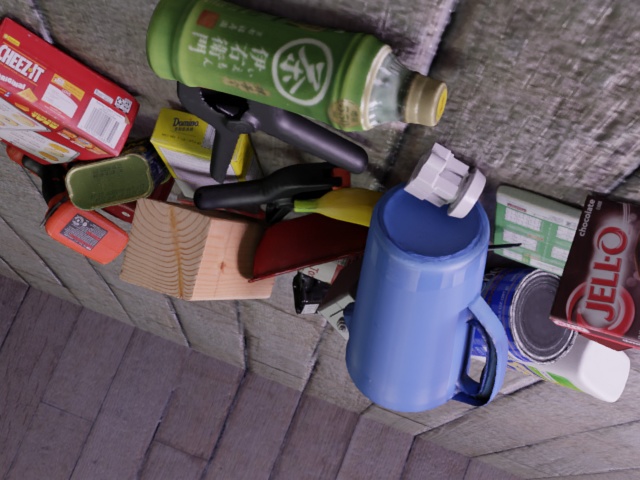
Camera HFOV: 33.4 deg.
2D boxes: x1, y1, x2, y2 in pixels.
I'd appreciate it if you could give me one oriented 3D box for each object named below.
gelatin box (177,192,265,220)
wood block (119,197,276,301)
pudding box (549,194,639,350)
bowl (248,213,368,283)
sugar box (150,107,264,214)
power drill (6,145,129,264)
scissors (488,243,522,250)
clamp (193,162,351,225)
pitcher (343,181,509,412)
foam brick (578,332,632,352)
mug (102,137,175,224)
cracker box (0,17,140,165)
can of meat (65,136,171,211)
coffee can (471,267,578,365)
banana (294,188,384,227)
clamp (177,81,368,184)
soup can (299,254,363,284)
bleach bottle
[{"bbox_3d":[-0.124,-0.041,1.343,0.089,0.030,0.073,12,163,35],"label":"gelatin box"},{"bbox_3d":[-0.123,0.013,1.183,0.090,0.091,0.205,16,-177,20],"label":"wood block"},{"bbox_3d":[0.250,0.028,0.880,0.090,0.113,0.039,15,169,24],"label":"pudding box"},{"bbox_3d":[-0.008,0.001,1.172,0.162,0.055,0.162,-15,178,-1],"label":"bowl"},{"bbox_3d":[-0.115,-0.082,1.146,0.093,0.048,0.176,15,168,8],"label":"sugar box"},{"bbox_3d":[-0.306,-0.050,1.363,0.184,0.057,0.188,33,-166,-41],"label":"power drill"},{"bbox_3d":[0.130,0.011,1.100,0.096,0.016,0.202,-2,177,-8],"label":"scissors"},{"bbox_3d":[-0.044,-0.050,1.088,0.120,0.039,0.172,1,165,-41],"label":"clamp"},{"bbox_3d":[0.105,0.060,1.041,0.149,0.145,0.243,-3,143,-4],"label":"pitcher"},{"bbox_3d":[0.312,0.080,1.108,0.051,0.053,0.078,23,165,-6],"label":"foam brick"},{"bbox_3d":[-0.231,-0.070,1.288,0.117,0.081,0.093,15,165,23],"label":"mug"},{"bbox_3d":[-0.310,-0.151,1.127,0.164,0.072,0.214,32,164,-31],"label":"cracker box"},{"bbox_3d":[-0.223,-0.073,1.185,0.102,0.057,0.084,-12,-165,9],"label":"can of meat"},{"bbox_3d":[0.198,0.080,1.172,0.102,0.103,0.141,29,164,-29],"label":"coffee can"},{"bbox_3d":[0.059,-0.025,1.082,0.070,0.037,0.197,6,173,38],"label":"banana"},{"bbox_3d":[-0.055,-0.111,0.943,0.165,0.036,0.210,0,151,19],"label":"clamp"},{"bbox_3d":[0.025,0.022,1.284,0.102,0.068,0.068,22,166,2],"label":"soup can"},{"bbox_3d":[0.272,0.147,1.402,0.102,0.068,0.251,32,165,-37],"label":"bleach bottle"}]
